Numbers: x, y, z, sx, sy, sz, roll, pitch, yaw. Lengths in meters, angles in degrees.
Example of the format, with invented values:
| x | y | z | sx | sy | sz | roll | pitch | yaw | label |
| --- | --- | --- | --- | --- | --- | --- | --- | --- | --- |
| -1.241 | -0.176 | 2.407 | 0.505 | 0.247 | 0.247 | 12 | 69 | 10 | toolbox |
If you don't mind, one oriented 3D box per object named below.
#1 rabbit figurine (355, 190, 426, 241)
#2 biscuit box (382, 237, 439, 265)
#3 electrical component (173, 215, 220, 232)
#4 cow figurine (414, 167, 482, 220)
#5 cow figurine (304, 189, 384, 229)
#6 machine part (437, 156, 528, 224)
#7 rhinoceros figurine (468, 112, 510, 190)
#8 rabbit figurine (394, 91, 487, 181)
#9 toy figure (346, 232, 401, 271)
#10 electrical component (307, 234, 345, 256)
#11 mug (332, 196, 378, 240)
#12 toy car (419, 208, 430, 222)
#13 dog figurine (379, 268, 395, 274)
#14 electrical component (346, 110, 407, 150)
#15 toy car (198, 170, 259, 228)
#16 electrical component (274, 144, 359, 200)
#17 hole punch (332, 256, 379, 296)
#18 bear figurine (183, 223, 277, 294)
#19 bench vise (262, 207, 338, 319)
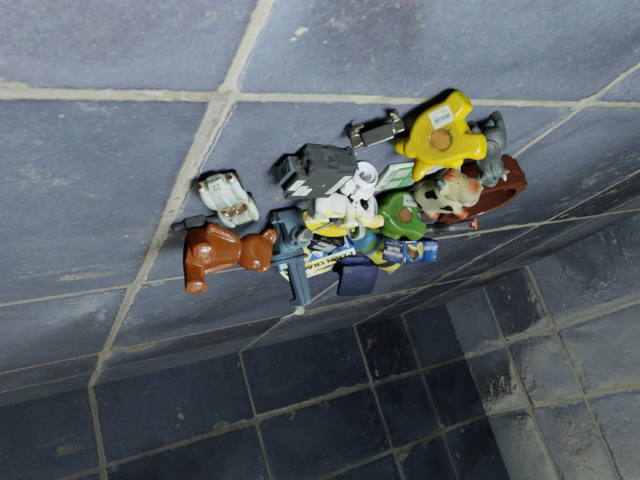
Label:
| x | y | z | sx | sy | sz | roll | pitch | yaw | label |
| --- | --- | --- | --- | --- | --- | --- | --- | --- | --- |
| 0.155 | -0.047 | 1.306 | 0.159 | 0.121 | 0.170 | -7 | 176 | -24 | rabbit figurine |
| 0.237 | 0.025 | 1.379 | 0.063 | 0.059 | 0.202 | 12 | -172 | 36 | biscuit box |
| -0.254 | -0.028 | 1.108 | 0.094 | 0.021 | 0.063 | -14 | 164 | -13 | electrical component |
| 0.275 | -0.106 | 1.165 | 0.127 | 0.085 | 0.195 | 37 | 167 | -21 | cow figurine |
| 0.055 | -0.072 | 1.123 | 0.167 | 0.098 | 0.068 | 6 | 173 | -21 | cow figurine |
| 0.389 | -0.123 | 1.336 | 0.201 | 0.087 | 0.201 | -15 | 164 | -12 | machine part |
| 0.345 | -0.173 | 1.089 | 0.073 | 0.112 | 0.190 | -21 | 155 | 5 | rhinoceros figurine |
| 0.224 | -0.173 | 0.970 | 0.162 | 0.122 | 0.173 | -34 | 177 | 27 | rabbit figurine |
| 0.146 | 0.014 | 1.424 | 0.180 | 0.082 | 0.089 | 30 | 151 | -20 | toy figure |
| -0.003 | -0.004 | 1.379 | 0.119 | 0.048 | 0.075 | 17 | 145 | -27 | electrical component |
| 0.074 | -0.053 | 1.225 | 0.081 | 0.109 | 0.107 | -10 | 174 | -26 | mug |
| 0.299 | -0.072 | 1.465 | 0.202 | 0.053 | 0.089 | -10 | -177 | -18 | toy car |
| 0.153 | 0.020 | 1.576 | 0.190 | 0.121 | 0.172 | 14 | 144 | -35 | dog figurine |
| 0.097 | -0.188 | 0.916 | 0.102 | 0.045 | 0.078 | -18 | -168 | 11 | electrical component |
| -0.165 | -0.072 | 0.994 | 0.073 | 0.056 | 0.201 | -18 | 164 | 2 | toy car |
| -0.013 | -0.123 | 0.984 | 0.134 | 0.058 | 0.115 | -3 | 157 | -38 | electrical component |
| 0.101 | 0.099 | 1.504 | 0.142 | 0.092 | 0.115 | 0 | 155 | -14 | hole punch |
| -0.177 | 0.036 | 1.096 | 0.196 | 0.132 | 0.120 | 9 | 117 | -23 | bear figurine |
| -0.061 | 0.051 | 1.214 | 0.129 | 0.240 | 0.224 | -14 | -179 | -42 | bench vise |
